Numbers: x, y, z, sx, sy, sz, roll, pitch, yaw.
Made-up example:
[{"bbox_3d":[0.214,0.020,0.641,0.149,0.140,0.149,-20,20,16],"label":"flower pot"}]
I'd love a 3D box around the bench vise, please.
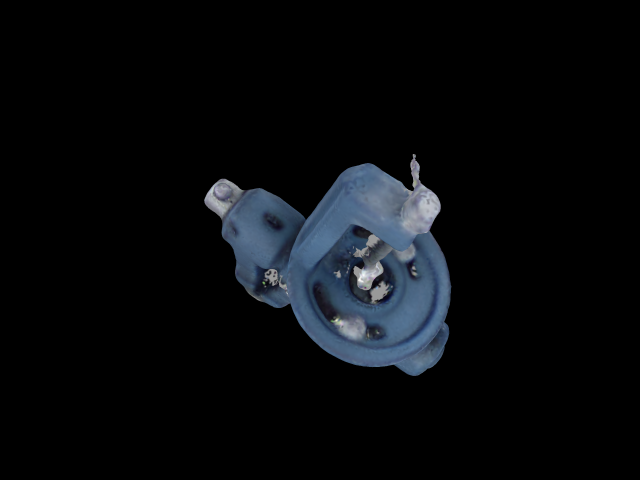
[{"bbox_3d":[0.000,0.012,0.395,0.207,0.220,0.121,13,64,7],"label":"bench vise"}]
